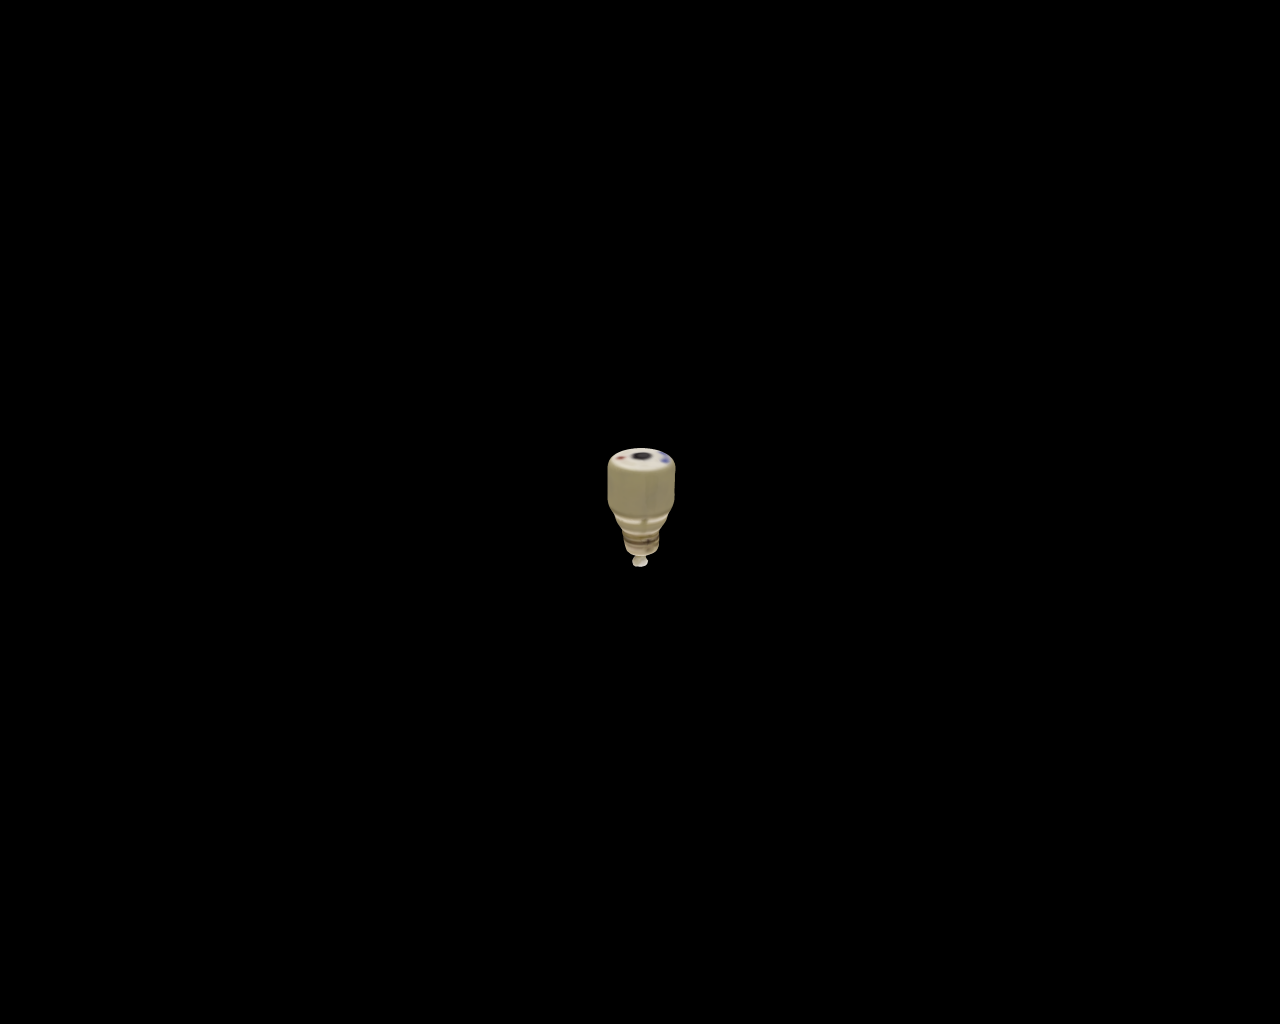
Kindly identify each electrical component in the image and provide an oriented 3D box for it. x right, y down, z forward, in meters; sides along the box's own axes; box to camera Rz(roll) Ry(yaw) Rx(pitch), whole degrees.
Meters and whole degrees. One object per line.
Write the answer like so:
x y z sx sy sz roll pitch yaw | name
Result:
0.001 -0.003 0.650 0.040 0.078 0.040 0 24 0 | electrical component
